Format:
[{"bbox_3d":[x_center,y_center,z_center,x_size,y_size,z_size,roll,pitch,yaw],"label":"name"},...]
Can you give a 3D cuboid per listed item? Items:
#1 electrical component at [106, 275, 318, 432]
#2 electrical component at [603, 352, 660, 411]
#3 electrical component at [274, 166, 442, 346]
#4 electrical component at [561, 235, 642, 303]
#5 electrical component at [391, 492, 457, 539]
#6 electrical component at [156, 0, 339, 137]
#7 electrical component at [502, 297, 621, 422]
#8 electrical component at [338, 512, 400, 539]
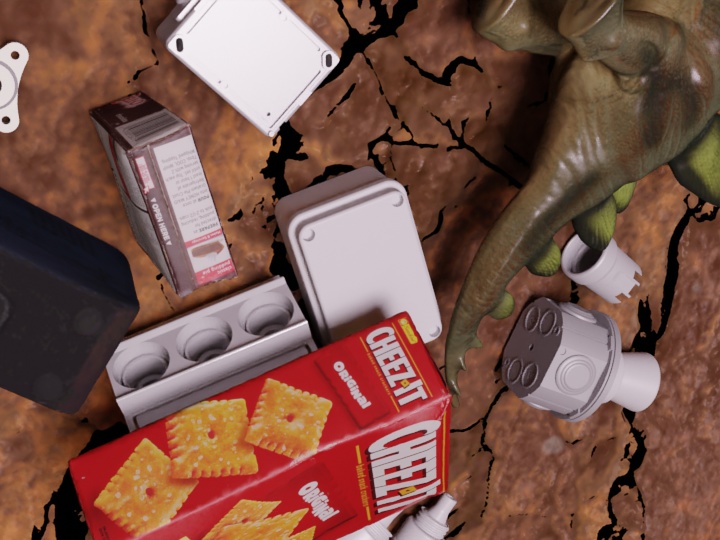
[{"bbox_3d":[-0.091,0.061,0.676,0.121,0.078,0.063,-22,137,-10],"label":"electrical component"},{"bbox_3d":[0.184,0.077,0.787,0.055,0.045,0.045,14,104,-22],"label":"electrical component"},{"bbox_3d":[0.000,0.000,0.689,0.078,0.057,0.113,-22,115,-10],"label":"electrical component"},{"bbox_3d":[0.171,-0.002,0.757,0.046,0.040,0.040,34,96,-32],"label":"electrical component"},{"bbox_3d":[0.049,0.191,0.788,0.035,0.035,0.061,33,95,-26],"label":"electrical component"},{"bbox_3d":[-0.071,-0.133,0.614,0.096,0.061,0.061,40,94,-26],"label":"electrical component"},{"bbox_3d":[0.140,0.061,0.747,0.051,0.080,0.080,21,102,-19],"label":"electrical component"},{"bbox_3d":[0.003,0.185,0.766,0.062,0.048,0.048,-42,117,-8],"label":"electrical component"}]
